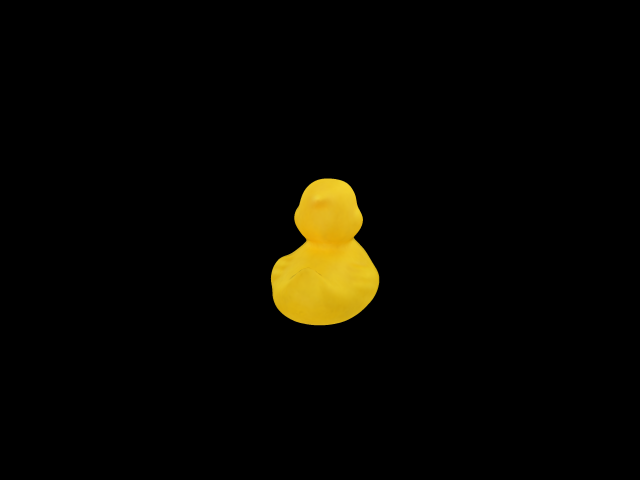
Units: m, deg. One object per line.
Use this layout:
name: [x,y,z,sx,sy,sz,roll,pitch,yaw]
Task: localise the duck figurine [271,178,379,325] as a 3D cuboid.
duck figurine: [0.004,0.001,0.400,0.077,0.086,0.105,7,27,14]
